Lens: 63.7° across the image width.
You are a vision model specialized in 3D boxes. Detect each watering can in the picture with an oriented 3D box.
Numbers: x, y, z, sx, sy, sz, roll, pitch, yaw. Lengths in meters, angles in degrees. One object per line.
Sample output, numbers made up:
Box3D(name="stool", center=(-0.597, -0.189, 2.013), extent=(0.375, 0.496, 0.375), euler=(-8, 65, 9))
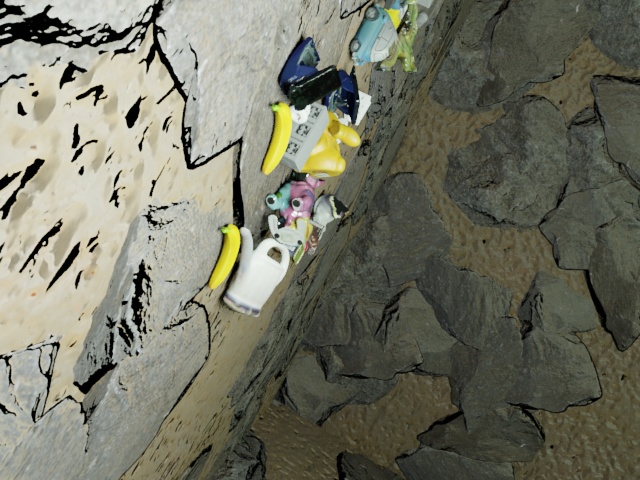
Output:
Box3D(name="watering can", center=(-0.180, 0.087, 1.354), extent=(0.225, 0.105, 0.344), euler=(-60, 158, -5))

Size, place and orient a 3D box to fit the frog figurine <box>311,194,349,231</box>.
Box3D(name="frog figurine", center=(0.006, -0.095, 1.887), extent=(0.158, 0.121, 0.140), euler=(-26, -160, 30))

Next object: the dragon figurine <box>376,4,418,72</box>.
Box3D(name="dragon figurine", center=(0.264, -0.665, 1.672), extent=(0.415, 0.122, 0.239), euler=(-44, 143, -69))
